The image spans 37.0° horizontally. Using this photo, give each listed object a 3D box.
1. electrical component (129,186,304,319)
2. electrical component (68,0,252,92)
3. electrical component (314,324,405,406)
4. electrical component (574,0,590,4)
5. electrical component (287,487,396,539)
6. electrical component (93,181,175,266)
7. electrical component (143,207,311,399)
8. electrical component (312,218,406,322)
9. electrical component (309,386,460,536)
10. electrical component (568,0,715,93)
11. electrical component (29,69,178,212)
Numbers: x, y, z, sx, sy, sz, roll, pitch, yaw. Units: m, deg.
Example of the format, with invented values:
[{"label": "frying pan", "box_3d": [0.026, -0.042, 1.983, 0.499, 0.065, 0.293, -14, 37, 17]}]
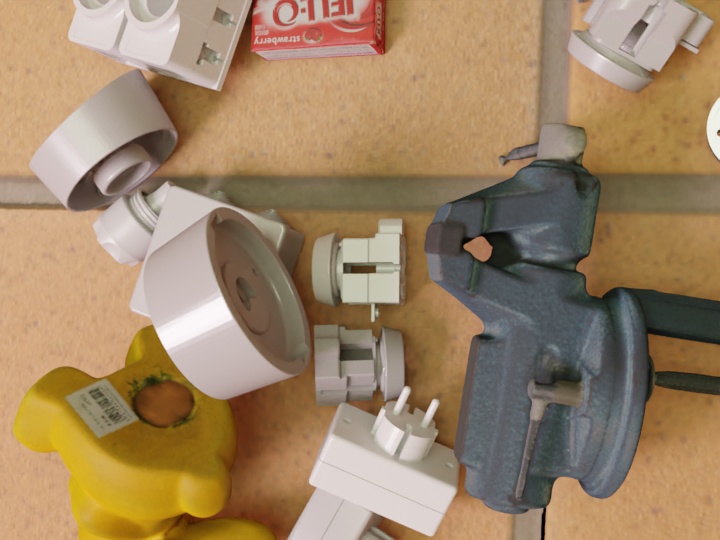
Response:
[{"label": "electrical component", "box_3d": [-0.093, 0.000, 0.718, 0.100, 0.048, 0.099, 20, 92, 17]}, {"label": "electrical component", "box_3d": [-0.119, -0.227, 0.720, 0.105, 0.060, 0.186, 21, 92, 35]}, {"label": "electrical component", "box_3d": [-0.001, 0.060, 0.682, 0.055, 0.066, 0.048, -2, 60, -2]}, {"label": "electrical component", "box_3d": [0.133, -0.196, 0.670, 0.040, 0.040, 0.046, -45, 70, 9]}, {"label": "electrical component", "box_3d": [-0.001, 0.176, 0.679, 0.077, 0.047, 0.065, 30, 95, 17]}, {"label": "electrical component", "box_3d": [-0.149, -0.035, 0.741, 0.062, 0.043, 0.043, -40, 76, 9]}, {"label": "electrical component", "box_3d": [-0.083, 0.024, 0.633, 0.060, 0.108, 0.108, -27, 79, 17]}, {"label": "electrical component", "box_3d": [0.000, 0.000, 0.693, 0.055, 0.048, 0.066, 0, 86, 9]}, {"label": "electrical component", "box_3d": [0.023, 0.106, 0.656, 0.083, 0.047, 0.075, 24, 110, -1]}, {"label": "electrical component", "box_3d": [0.162, -0.144, 0.643, 0.078, 0.058, 0.057, 26, 114, -10]}, {"label": "electrical component", "box_3d": [-0.174, -0.087, 0.726, 0.099, 0.099, 0.064, -39, 83, 11]}]
